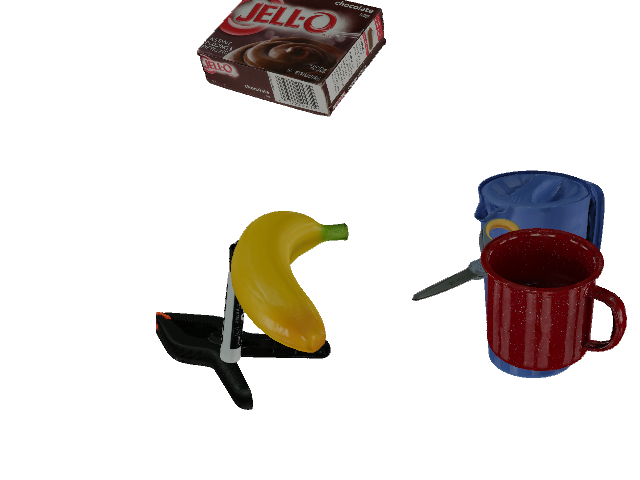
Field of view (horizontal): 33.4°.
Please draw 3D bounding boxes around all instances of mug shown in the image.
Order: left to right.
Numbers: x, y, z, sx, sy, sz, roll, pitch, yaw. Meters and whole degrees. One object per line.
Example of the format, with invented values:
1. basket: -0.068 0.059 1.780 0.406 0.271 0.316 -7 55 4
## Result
1. mug: 0.182 0.051 0.831 0.117 0.081 0.093 17 36 32

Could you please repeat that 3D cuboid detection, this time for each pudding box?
1. pudding box: -0.021 -0.145 0.797 0.114 0.090 0.039 21 -32 24

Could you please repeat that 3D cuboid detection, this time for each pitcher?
1. pitcher: 0.272 0.040 1.325 0.149 0.243 0.144 2 24 15

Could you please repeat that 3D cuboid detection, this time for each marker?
1. marker: -0.076 0.055 0.951 0.020 0.121 0.020 6 28 -3

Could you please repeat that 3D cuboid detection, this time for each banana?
1. banana: -0.023 0.016 0.673 0.069 0.037 0.197 -1 21 6

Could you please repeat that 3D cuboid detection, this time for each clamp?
1. clamp: -0.115 0.129 1.238 0.210 0.036 0.164 14 24 24

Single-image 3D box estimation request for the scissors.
1. scissors: 0.157 0.017 1.096 0.201 0.016 0.096 -7 42 -28
